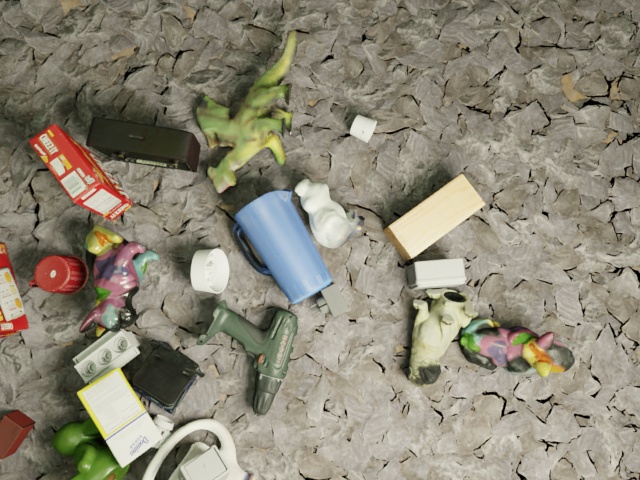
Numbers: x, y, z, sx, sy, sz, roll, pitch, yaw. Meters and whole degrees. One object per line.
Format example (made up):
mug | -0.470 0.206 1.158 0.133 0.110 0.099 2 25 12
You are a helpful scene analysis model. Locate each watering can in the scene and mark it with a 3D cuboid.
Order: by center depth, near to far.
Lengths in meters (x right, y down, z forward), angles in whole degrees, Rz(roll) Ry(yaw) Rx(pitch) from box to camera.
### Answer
watering can | -0.274 0.550 1.048 0.225 0.354 0.102 28 -27 6

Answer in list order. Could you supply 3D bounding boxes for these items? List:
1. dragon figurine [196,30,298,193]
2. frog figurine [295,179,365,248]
dragon figurine | -0.182 -0.305 1.219 0.243 0.414 0.121 4 -12 8
frog figurine | 0.003 -0.058 1.151 0.158 0.121 0.140 29 22 -15
